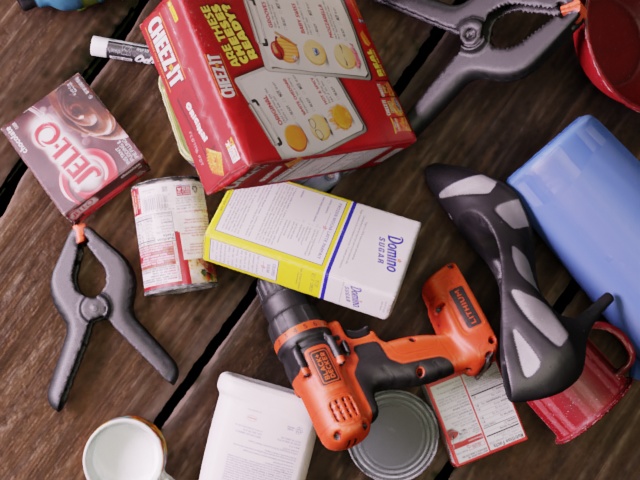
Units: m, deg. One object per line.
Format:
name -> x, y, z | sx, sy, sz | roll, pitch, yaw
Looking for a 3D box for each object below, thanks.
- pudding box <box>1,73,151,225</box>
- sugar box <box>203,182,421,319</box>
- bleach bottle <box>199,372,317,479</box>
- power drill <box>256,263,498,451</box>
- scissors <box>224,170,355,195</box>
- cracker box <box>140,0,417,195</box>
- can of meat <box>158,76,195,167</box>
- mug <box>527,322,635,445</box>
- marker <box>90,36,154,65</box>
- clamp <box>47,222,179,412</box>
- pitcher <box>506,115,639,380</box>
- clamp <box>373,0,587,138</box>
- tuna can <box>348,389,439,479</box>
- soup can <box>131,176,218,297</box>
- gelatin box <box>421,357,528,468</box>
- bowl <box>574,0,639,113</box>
pudding box -> -0.224, -0.084, 0.985 | 0.090, 0.039, 0.113 | -37, 71, -7
sugar box -> -0.006, 0.001, 0.958 | 0.176, 0.048, 0.093 | 20, 52, 5
bleach bottle -> -0.077, 0.254, 0.966 | 0.102, 0.068, 0.251 | 17, 86, -2
power drill -> 0.051, 0.083, 0.967 | 0.187, 0.057, 0.184 | -17, 63, -18
scissors -> -0.009, -0.069, 1.023 | 0.096, 0.016, 0.201 | 42, 83, 0
cracker box -> -0.033, -0.136, 0.937 | 0.213, 0.072, 0.164 | -13, 77, -45
can of meat -> -0.105, -0.110, 0.978 | 0.057, 0.084, 0.102 | -20, 80, 3
mug -> 0.234, 0.120, 0.980 | 0.081, 0.093, 0.117 | 48, 120, 6
marker -> -0.158, -0.176, 1.020 | 0.121, 0.020, 0.020 | 9, 84, -3
clamp -> -0.213, 0.073, 0.984 | 0.120, 0.039, 0.171 | -21, 80, -10
pitcher -> 0.294, -0.001, 0.980 | 0.149, 0.145, 0.243 | -40, 86, -18
clamp -> 0.138, -0.194, 0.990 | 0.210, 0.036, 0.164 | -20, 77, 24
tuna can -> 0.066, 0.182, 0.996 | 0.086, 0.034, 0.086 | 0, 85, -4
soup can -> -0.134, -0.003, 0.982 | 0.068, 0.068, 0.102 | -8, 85, -5
gelatin box -> 0.144, 0.160, 1.006 | 0.073, 0.030, 0.089 | -21, 87, -7
bowl -> 0.296, -0.195, 1.020 | 0.161, 0.055, 0.162 | 2, 86, -29
